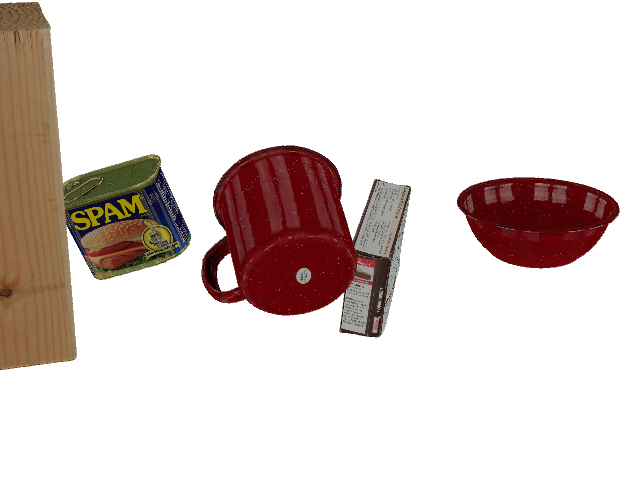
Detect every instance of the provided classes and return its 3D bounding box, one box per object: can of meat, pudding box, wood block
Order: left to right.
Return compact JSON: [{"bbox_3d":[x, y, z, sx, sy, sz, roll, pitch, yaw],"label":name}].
[{"bbox_3d":[-0.204,-0.032,0.646,0.090,0.206,0.090,-6,23,-17],"label":"wood block"},{"bbox_3d":[-0.177,-0.019,0.963,0.102,0.084,0.057,-15,30,11],"label":"can of meat"},{"bbox_3d":[0.048,0.015,0.918,0.039,0.090,0.113,10,37,7],"label":"pudding box"}]

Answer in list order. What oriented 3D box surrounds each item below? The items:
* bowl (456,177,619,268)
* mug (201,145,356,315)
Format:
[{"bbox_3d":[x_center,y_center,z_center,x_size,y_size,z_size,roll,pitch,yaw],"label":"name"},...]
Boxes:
[{"bbox_3d":[0.219,-0.014,1.089,0.162,0.055,0.162,-1,22,0],"label":"bowl"},{"bbox_3d":[-0.032,0.002,0.731,0.117,0.081,0.093,-29,-45,13],"label":"mug"}]
